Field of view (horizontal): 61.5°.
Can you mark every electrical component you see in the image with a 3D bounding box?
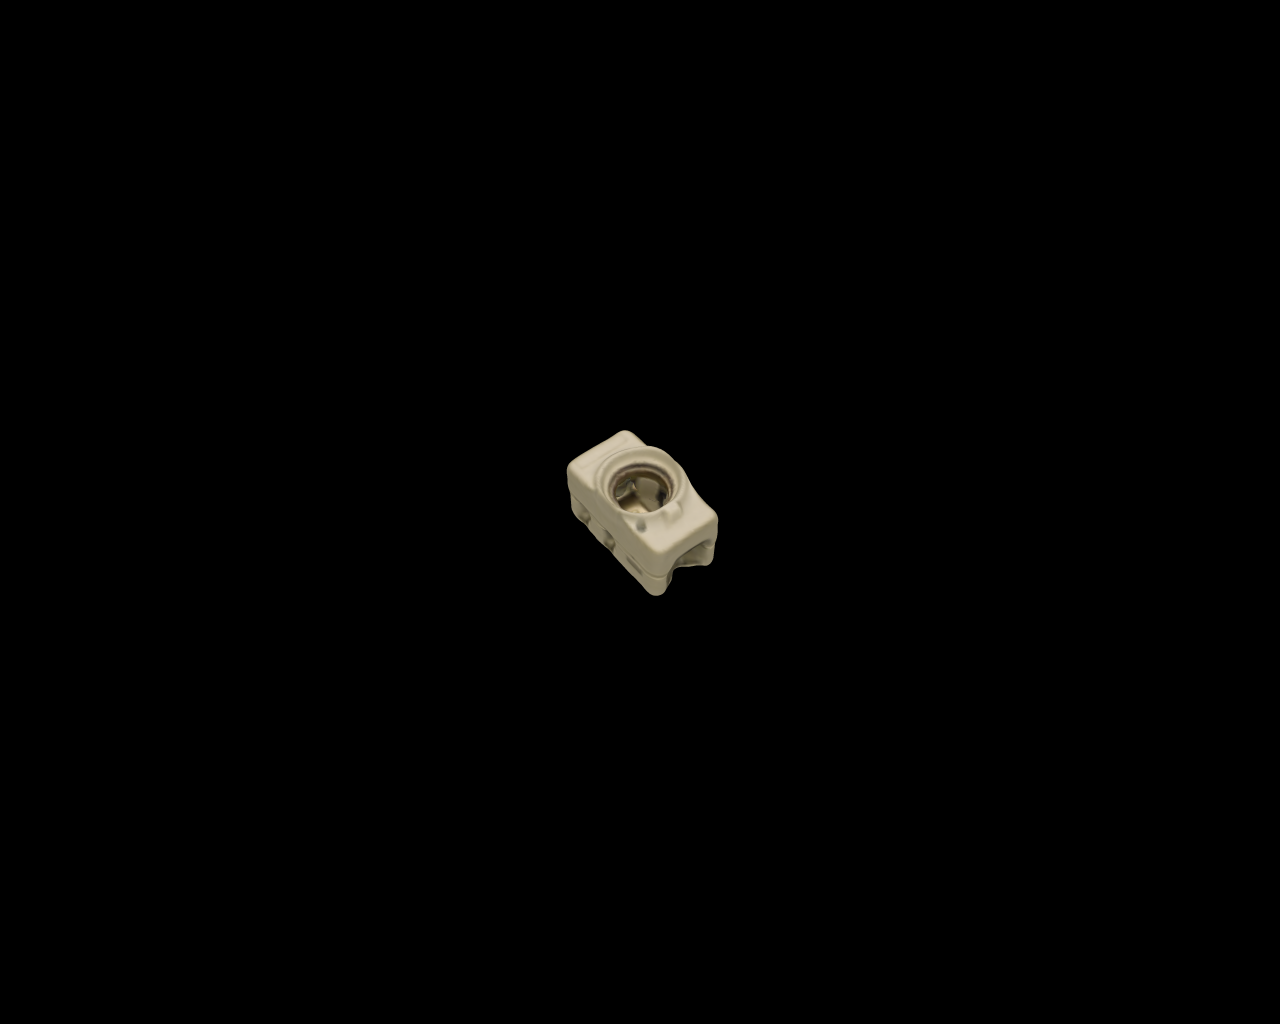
[{"bbox_3d":[0.001,-0.003,0.650,0.050,0.089,0.055,-32,-32,-22],"label":"electrical component"}]
